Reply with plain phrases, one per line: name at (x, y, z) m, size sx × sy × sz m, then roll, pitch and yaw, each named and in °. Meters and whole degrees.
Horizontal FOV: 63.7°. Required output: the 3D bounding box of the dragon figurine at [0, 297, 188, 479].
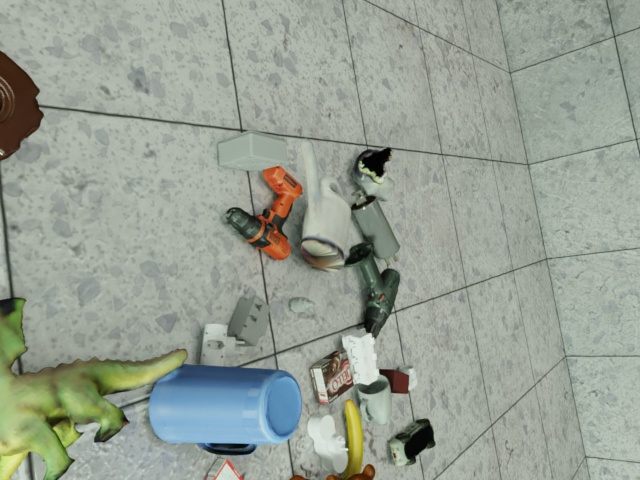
dragon figurine at (-0.391, 0.189, 0.713) m, size 0.121 × 0.241 × 0.417 m, roll -23°, pitch 10°, yaw 40°

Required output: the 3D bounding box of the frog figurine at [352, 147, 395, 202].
frog figurine at (0.155, -0.180, 1.478) m, size 0.122 × 0.140 × 0.156 m, roll -4°, pitch -24°, yaw 3°

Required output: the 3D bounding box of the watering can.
watering can at (0.004, -0.061, 1.212) m, size 0.104 × 0.229 × 0.341 m, roll -2°, pitch -29°, yaw 22°
